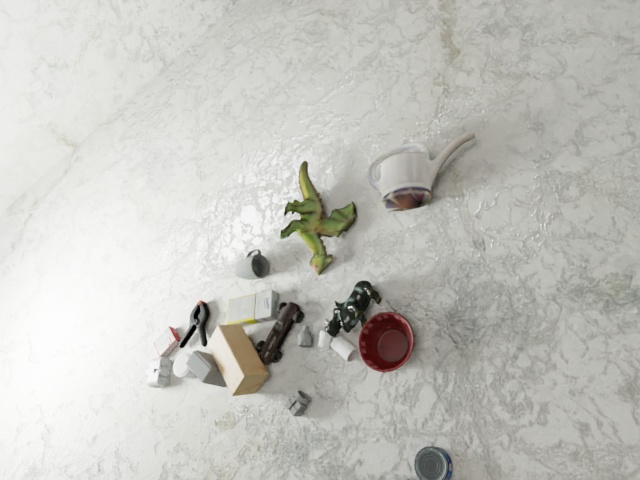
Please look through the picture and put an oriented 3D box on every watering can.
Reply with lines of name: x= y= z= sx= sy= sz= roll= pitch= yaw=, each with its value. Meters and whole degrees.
watering can: x=0.300 y=-0.207 z=1.556 sx=0.346 sy=0.102 sz=0.229 roll=-12 pitch=60 yaw=28

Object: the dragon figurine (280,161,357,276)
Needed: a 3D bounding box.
dragon figurine: x=0.005 y=-0.086 z=1.701 sx=0.243 sy=0.120 sz=0.417 roll=5 pitch=68 yaw=16
